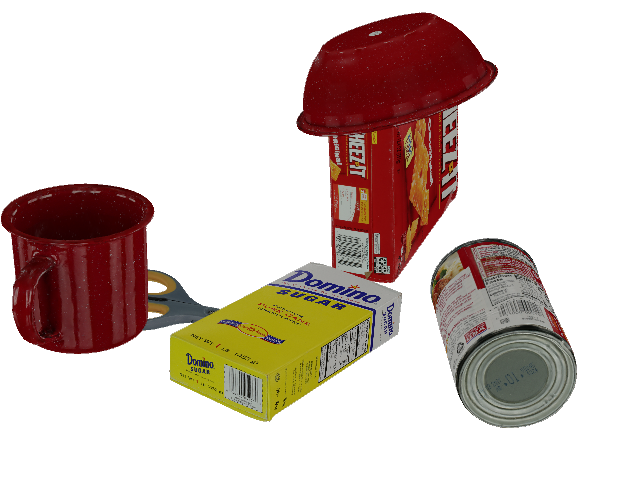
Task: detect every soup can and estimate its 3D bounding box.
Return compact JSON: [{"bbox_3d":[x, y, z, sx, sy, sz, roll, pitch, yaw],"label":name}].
[{"bbox_3d":[0.104,0.051,0.619,0.068,0.068,0.102,0,28,-3],"label":"soup can"}]

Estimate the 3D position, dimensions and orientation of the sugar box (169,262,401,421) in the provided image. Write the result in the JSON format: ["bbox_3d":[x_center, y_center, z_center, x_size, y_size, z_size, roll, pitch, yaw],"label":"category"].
[{"bbox_3d":[-0.022,0.071,0.816,0.093,0.048,0.175,19,30,30],"label":"sugar box"}]

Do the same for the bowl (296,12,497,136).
[{"bbox_3d":[0.051,-0.135,0.825,0.162,0.055,0.162,-15,21,6],"label":"bowl"}]

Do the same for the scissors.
[{"bbox_3d":[-0.111,0.062,1.026,0.201,0.016,0.096,3,33,-4],"label":"scissors"}]

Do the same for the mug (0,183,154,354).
[{"bbox_3d":[-0.154,0.023,0.665,0.093,0.081,0.117,8,25,13],"label":"mug"}]

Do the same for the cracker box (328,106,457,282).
[{"bbox_3d":[0.077,-0.078,1.045,0.072,0.164,0.213,8,28,21],"label":"cracker box"}]
